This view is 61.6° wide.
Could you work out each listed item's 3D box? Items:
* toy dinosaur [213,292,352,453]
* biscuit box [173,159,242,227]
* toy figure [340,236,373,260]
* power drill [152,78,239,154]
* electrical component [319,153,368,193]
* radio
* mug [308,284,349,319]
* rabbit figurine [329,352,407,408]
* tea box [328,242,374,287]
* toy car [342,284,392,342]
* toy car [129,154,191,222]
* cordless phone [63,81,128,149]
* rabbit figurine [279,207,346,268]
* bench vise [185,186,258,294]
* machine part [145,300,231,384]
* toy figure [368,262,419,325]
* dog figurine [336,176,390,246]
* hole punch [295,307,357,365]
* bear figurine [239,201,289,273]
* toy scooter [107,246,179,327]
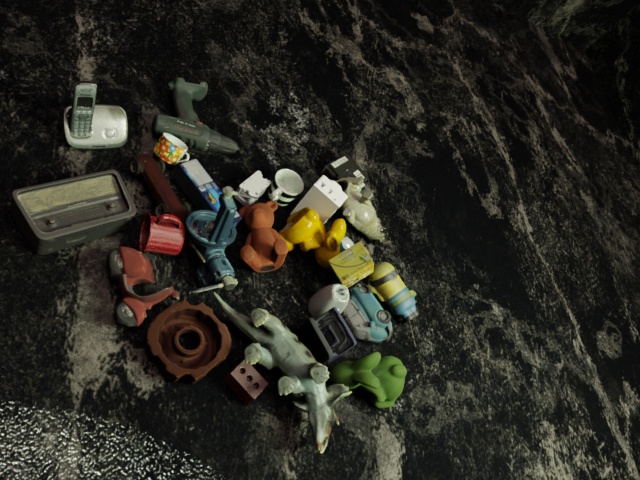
[{"bbox_3d":[-0.075,0.266,1.204,0.131,0.192,0.405,-40,68,-7],"label":"toy dinosaur"},{"bbox_3d":[-0.286,-0.107,1.361,0.059,0.063,0.202,-31,80,-42],"label":"biscuit box"},{"bbox_3d":[0.089,0.032,1.507,0.154,0.058,0.064,27,88,-16],"label":"toy figure"},{"bbox_3d":[-0.341,-0.335,1.475,0.232,0.086,0.207,5,66,-26],"label":"power drill"},{"bbox_3d":[0.080,-0.186,1.643,0.115,0.058,0.134,-33,81,-39],"label":"electrical component"},{"bbox_3d":[-0.531,-0.063,1.172,0.229,0.073,0.131,-23,74,-39],"label":"radio"},{"bbox_3d":[0.026,0.163,1.345,0.081,0.107,0.109,18,51,-19],"label":"mug"},{"bbox_3d":[0.110,0.330,1.275,0.170,0.159,0.121,5,67,-12],"label":"rabbit figurine"},{"bbox_3d":[0.082,0.068,1.388,0.098,0.169,0.068,-31,77,-3],"label":"tea box"},{"bbox_3d":[0.110,0.198,1.381,0.103,0.109,0.162,-23,65,-21],"label":"toy car"},{"bbox_3d":[-0.394,-0.125,1.312,0.089,0.053,0.202,-16,68,-55],"label":"toy car"},{"bbox_3d":[-0.522,-0.303,1.263,0.146,0.184,0.089,-8,61,-35],"label":"cordless phone"},{"bbox_3d":[-0.003,-0.004,1.427,0.173,0.162,0.122,52,33,-15],"label":"rabbit figurine"},{"bbox_3d":[-0.235,-0.008,1.221,0.129,0.240,0.224,5,41,-30],"label":"bench vise"},{"bbox_3d":[-0.284,0.218,1.152,0.179,0.056,0.179,15,54,-22],"label":"machine part"},{"bbox_3d":[0.207,0.142,1.483,0.082,0.089,0.180,-22,71,-48],"label":"toy figure"},{"bbox_3d":[0.114,-0.082,1.569,0.190,0.121,0.172,52,9,-49],"label":"dog figurine"},{"bbox_3d":[0.013,0.234,1.283,0.092,0.115,0.142,-23,72,-33],"label":"hole punch"},{"bbox_3d":[-0.146,-0.023,1.350,0.120,0.131,0.196,-9,69,-4],"label":"bear figurine"},{"bbox_3d":[-0.380,0.093,1.157,0.135,0.075,0.184,-8,67,-26],"label":"toy scooter"}]
